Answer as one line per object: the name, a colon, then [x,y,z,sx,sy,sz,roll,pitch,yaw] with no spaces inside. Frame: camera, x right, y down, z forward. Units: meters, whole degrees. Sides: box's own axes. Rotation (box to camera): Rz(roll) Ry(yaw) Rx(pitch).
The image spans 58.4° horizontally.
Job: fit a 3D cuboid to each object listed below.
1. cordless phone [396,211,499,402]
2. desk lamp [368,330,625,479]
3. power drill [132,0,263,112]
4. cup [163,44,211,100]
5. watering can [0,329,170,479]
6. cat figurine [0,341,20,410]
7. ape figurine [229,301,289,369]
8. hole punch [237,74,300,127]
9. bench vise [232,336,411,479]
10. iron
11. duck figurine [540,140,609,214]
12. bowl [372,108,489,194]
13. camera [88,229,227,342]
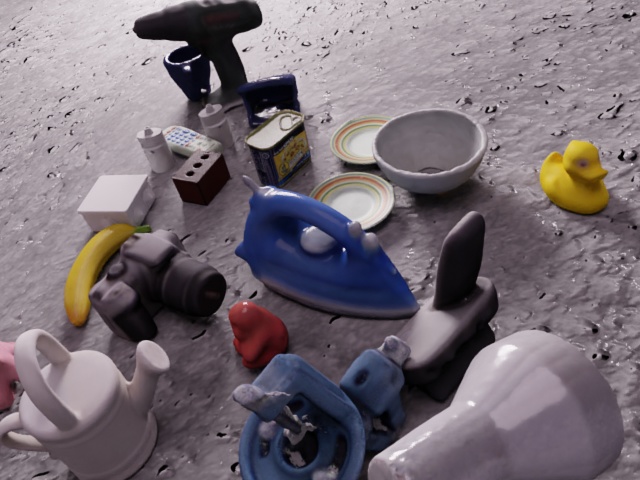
cordless phone: [0.121,0.065,0.594,0.093,0.185,0.148,26,57,33]
desk lamp: [0.118,0.192,0.449,0.203,0.214,0.117,-31,47,-16]
power drill: [-0.204,-0.346,1.064,0.230,0.209,0.075,-29,46,-15]
cup: [-0.250,-0.320,1.130,0.091,0.095,0.117,-16,44,-2]
watering can: [-0.241,0.158,0.582,0.173,0.194,0.100,-39,49,-23]
cat figurine: [-0.419,0.132,0.705,0.127,0.118,0.067,26,57,33]
ape figurine: [-0.080,0.104,0.670,0.076,0.092,0.078,-3,45,11]
hole punch: [-0.095,-0.272,1.048,0.108,0.091,0.101,-11,44,3]
bench vise: [-0.004,0.146,0.519,0.121,0.220,0.208,13,50,25]
iron: [0.007,0.003,0.715,0.257,0.142,0.119,20,54,30]
duck figurine: [0.345,-0.096,0.771,0.077,0.086,0.104,-24,45,-10]
bowl: [0.163,-0.120,0.847,0.167,0.075,0.167,-7,45,7]
camera: [-0.203,0.057,0.740,0.136,0.101,0.143,17,52,28]
